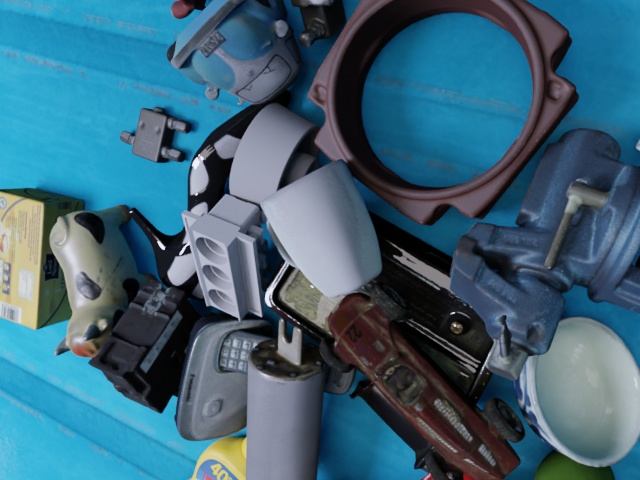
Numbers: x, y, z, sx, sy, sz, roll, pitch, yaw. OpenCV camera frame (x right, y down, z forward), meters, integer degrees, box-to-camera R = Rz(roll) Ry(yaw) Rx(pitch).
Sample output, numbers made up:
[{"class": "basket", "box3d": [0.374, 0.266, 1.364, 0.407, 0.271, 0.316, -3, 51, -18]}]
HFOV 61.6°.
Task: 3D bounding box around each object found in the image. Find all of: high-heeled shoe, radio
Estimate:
[{"class": "high-heeled shoe", "box3d": [-0.095, -0.041, 0.599, 0.249, 0.086, 0.145, -39, 112, 7]}, {"class": "radio", "box3d": [0.071, 0.062, 0.530, 0.230, 0.073, 0.131, 31, 107, 16]}]

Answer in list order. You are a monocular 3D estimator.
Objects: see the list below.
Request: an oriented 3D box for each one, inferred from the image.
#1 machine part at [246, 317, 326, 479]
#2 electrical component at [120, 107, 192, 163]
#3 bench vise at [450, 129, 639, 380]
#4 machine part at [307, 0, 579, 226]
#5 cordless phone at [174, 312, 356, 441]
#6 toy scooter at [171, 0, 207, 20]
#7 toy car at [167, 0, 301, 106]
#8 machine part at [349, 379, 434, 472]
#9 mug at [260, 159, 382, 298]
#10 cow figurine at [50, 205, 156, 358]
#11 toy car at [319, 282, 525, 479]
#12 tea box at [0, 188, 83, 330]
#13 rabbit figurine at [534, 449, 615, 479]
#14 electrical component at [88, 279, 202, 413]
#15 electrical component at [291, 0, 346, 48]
[{"class": "machine part", "box3d": [-0.037, 0.190, 0.544, 0.079, 0.079, 0.243, 12, 112, 21]}, {"class": "electrical component", "box3d": [-0.199, -0.128, 0.647, 0.094, 0.021, 0.063, 20, 103, 20]}, {"class": "bench vise", "box3d": [0.231, 0.027, 0.410, 0.241, 0.128, 0.223, 23, 62, 18]}, {"class": "machine part", "box3d": [0.105, -0.129, 0.488, 0.201, 0.087, 0.201, 40, 108, 14]}, {"class": "cordless phone", "box3d": [-0.060, 0.163, 0.603, 0.184, 0.089, 0.146, 13, 102, 1]}, {"class": "toy scooter", "box3d": [-0.114, -0.306, 0.563, 0.184, 0.075, 0.135, 5, 99, 25]}, {"class": "toy car", "box3d": [-0.069, -0.186, 0.529, 0.109, 0.162, 0.103, -34, 107, 22]}, {"class": "machine part", "box3d": [0.097, 0.190, 0.557, 0.139, 0.039, 0.084, 35, 116, 13]}, {"class": "mug", "box3d": [-0.001, -0.001, 0.477, 0.109, 0.081, 0.107, -27, 92, 41]}, {"class": "cow figurine", "box3d": [-0.264, 0.058, 0.640, 0.085, 0.127, 0.195, -23, 85, 26]}, {"class": "toy car", "box3d": [0.084, 0.128, 0.466, 0.202, 0.053, 0.089, 47, 108, 13]}, {"class": "tea box", "box3d": [-0.380, 0.021, 0.715, 0.098, 0.068, 0.169, 15, 101, 20]}, {"class": "rabbit figurine", "box3d": [0.223, 0.267, 0.462, 0.121, 0.159, 0.170, 129, 138, -53]}, {"class": "electrical component", "box3d": [-0.184, 0.126, 0.612, 0.058, 0.115, 0.134, 20, 148, 20]}, {"class": "electrical component", "box3d": [0.006, -0.236, 0.514, 0.045, 0.102, 0.078, -1, 121, 27]}]
